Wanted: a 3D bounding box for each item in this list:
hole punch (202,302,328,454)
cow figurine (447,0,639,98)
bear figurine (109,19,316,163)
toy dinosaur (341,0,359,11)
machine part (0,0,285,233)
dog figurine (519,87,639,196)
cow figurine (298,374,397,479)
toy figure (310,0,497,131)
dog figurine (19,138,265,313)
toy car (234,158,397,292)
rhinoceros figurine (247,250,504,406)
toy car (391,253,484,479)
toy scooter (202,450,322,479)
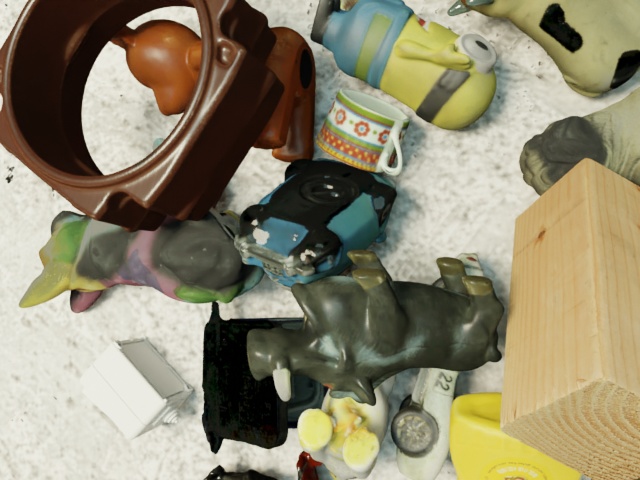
[{"bbox_3d":[-0.049,0.127,0.509,0.116,0.092,0.142,-6,85,40],"label":"hole punch"},{"bbox_3d":[0.199,-0.204,0.458,0.195,0.085,0.127,41,98,-15],"label":"cow figurine"},{"bbox_3d":[-0.107,-0.149,0.522,0.196,0.120,0.131,4,89,14],"label":"bear figurine"},{"bbox_3d":[-0.003,-0.306,0.479,0.405,0.192,0.131,12,89,14],"label":"toy dinosaur"},{"bbox_3d":[-0.149,-0.124,0.427,0.201,0.087,0.201,36,94,18],"label":"machine part"},{"bbox_3d":[0.290,-0.058,0.452,0.190,0.121,0.172,-35,73,20],"label":"dog figurine"},{"bbox_3d":[0.040,0.125,0.480,0.068,0.098,0.167,11,57,17],"label":"cow figurine"},{"bbox_3d":[0.078,-0.169,0.502,0.180,0.089,0.082,24,52,8],"label":"toy figure"},{"bbox_3d":[-0.180,0.022,0.525,0.219,0.108,0.192,-39,71,10],"label":"dog figurine"},{"bbox_3d":[-0.001,-0.001,0.488,0.109,0.162,0.102,19,132,22],"label":"toy car"},{"bbox_3d":[0.041,0.067,0.403,0.190,0.073,0.112,-3,105,-9],"label":"rhinoceros figurine"},{"bbox_3d":[0.109,0.109,0.475,0.056,0.073,0.201,16,88,16],"label":"toy car"},{"bbox_3d":[-0.046,0.251,0.493,0.184,0.075,0.135,4,86,9],"label":"toy scooter"}]
